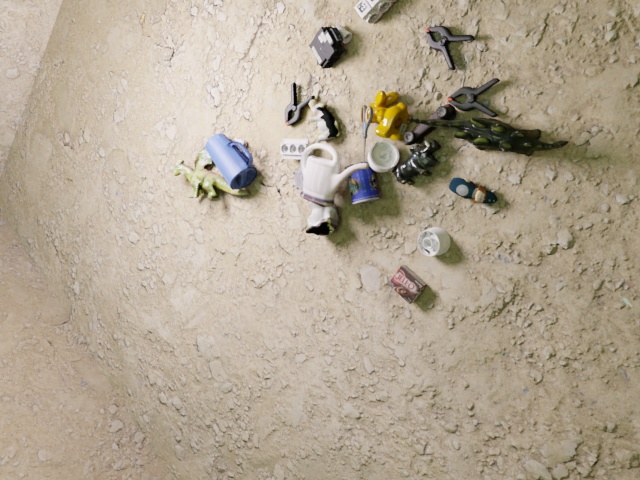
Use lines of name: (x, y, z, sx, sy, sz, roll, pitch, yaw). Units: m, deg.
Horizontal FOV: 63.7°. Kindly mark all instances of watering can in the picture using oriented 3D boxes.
watering can: (0.033, -0.223, 1.855, 0.351, 0.104, 0.221, 28, 113, 46)

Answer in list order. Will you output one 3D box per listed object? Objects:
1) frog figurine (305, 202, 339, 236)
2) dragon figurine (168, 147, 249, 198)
frog figurine: (0.006, -0.100, 1.996, 0.135, 0.122, 0.163, -45, 36, 38)
dragon figurine: (-0.495, -0.302, 2.292, 0.410, 0.122, 0.243, -2, 88, 19)
